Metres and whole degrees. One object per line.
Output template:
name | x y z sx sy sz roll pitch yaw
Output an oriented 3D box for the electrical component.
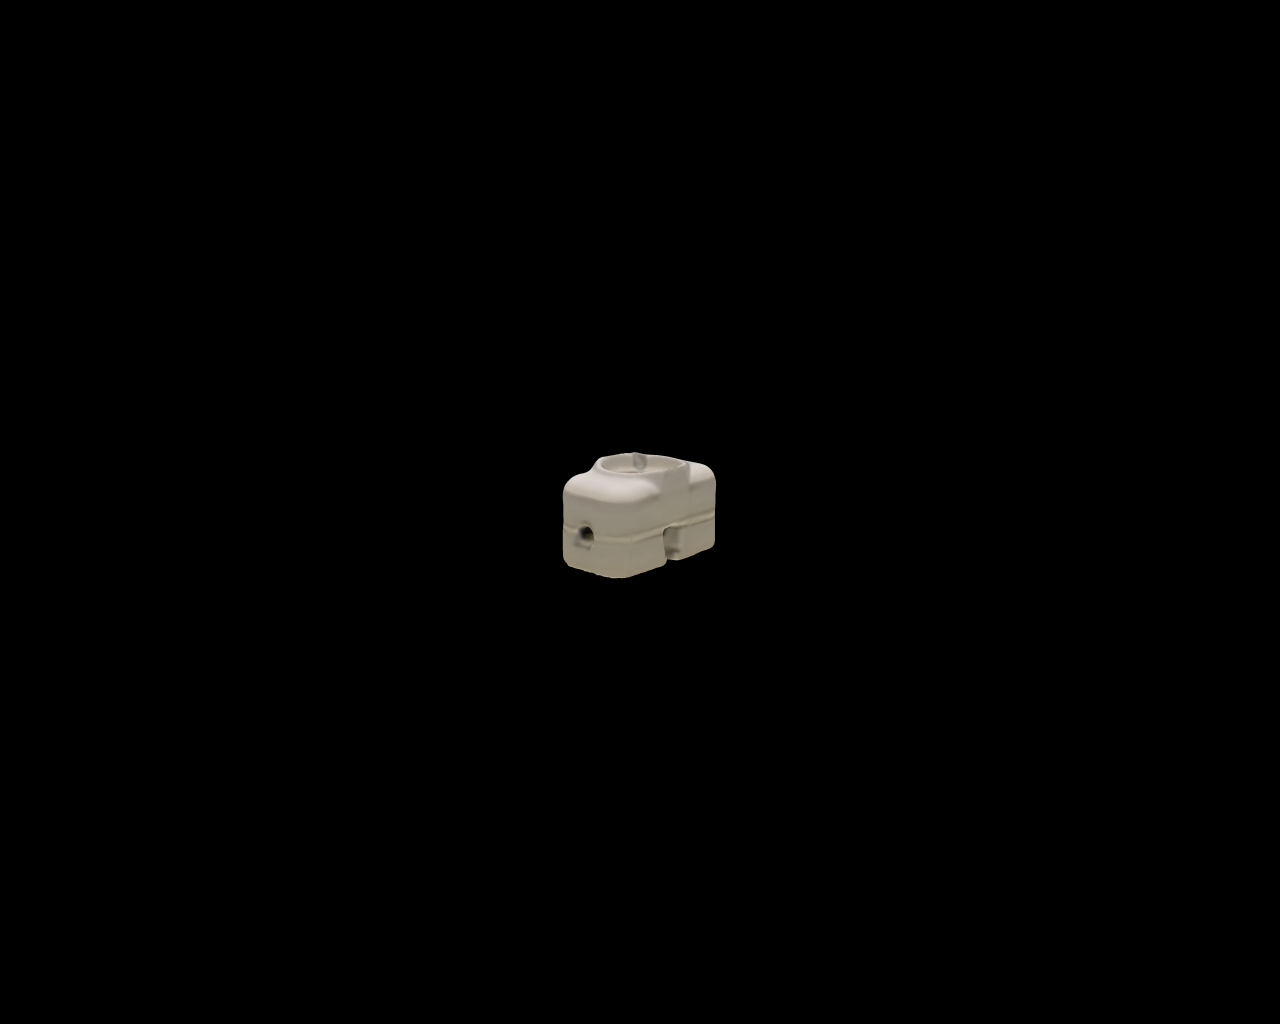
electrical component | 0.001 -0.003 0.650 0.054 0.059 0.095 14 20 42
